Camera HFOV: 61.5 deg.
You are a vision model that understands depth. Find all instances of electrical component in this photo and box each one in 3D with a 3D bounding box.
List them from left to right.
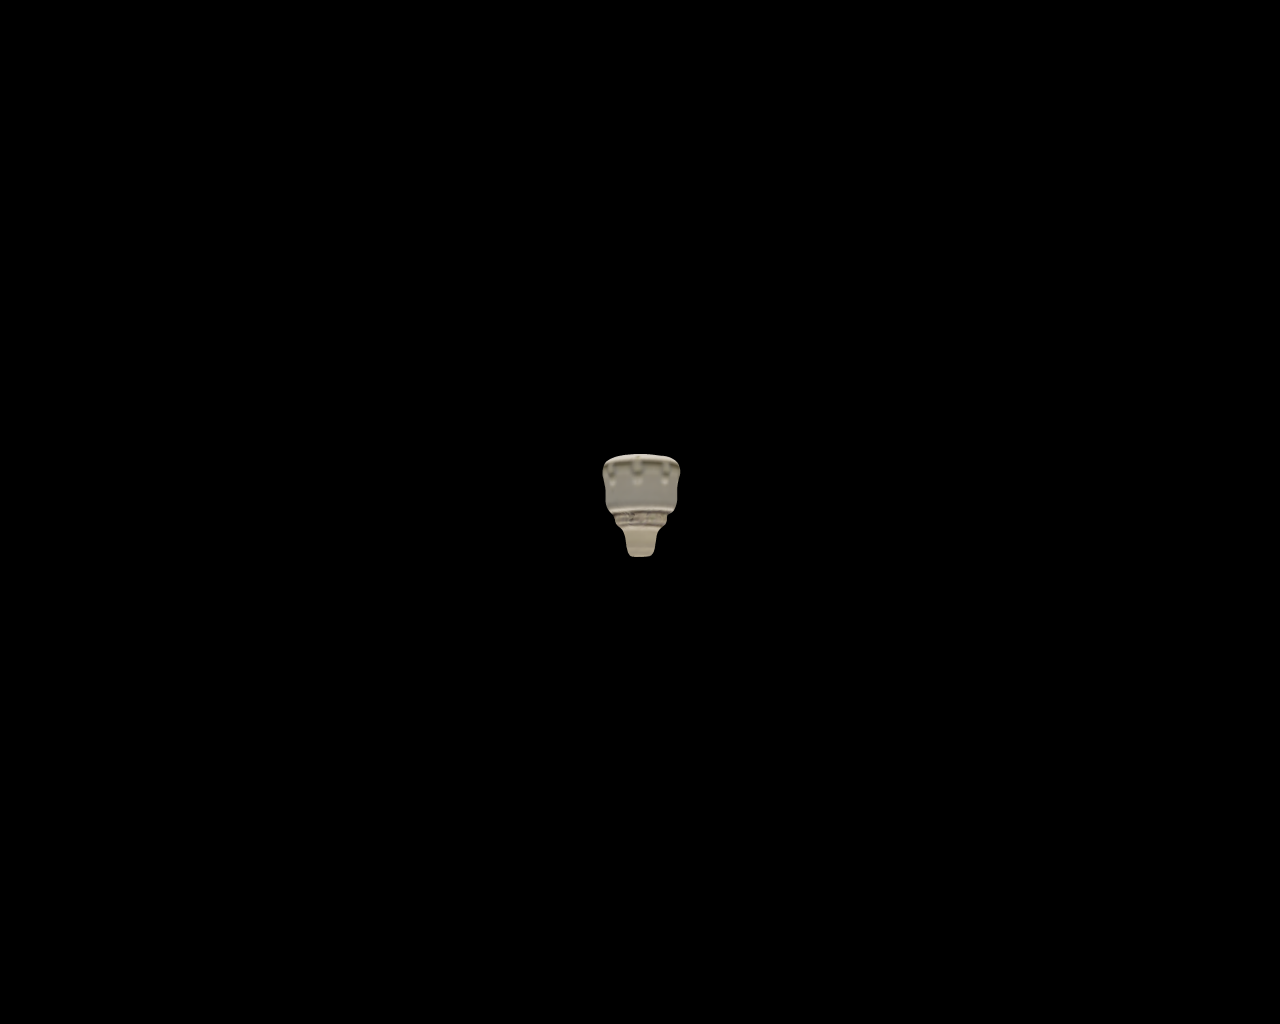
[{"bbox_3d":[0.001,-0.003,0.650,0.048,0.062,0.048,0,-7,0],"label":"electrical component"}]
